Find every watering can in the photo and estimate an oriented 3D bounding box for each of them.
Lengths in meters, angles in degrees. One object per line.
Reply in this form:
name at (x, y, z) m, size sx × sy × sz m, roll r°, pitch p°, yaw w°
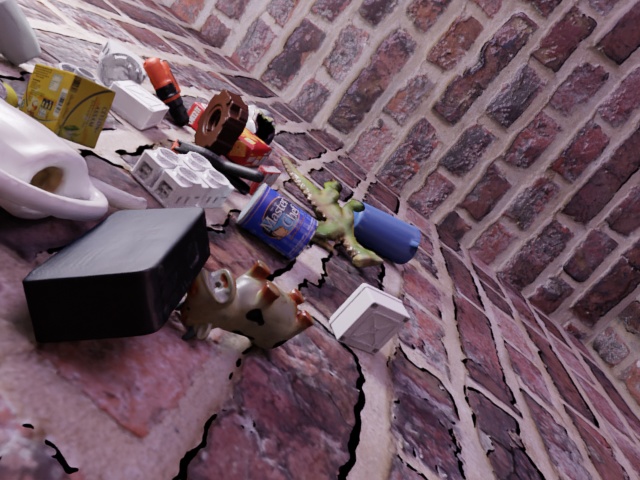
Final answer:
watering can at (-0.365, -0.095, 0.671) m, size 0.224 × 0.104 × 0.348 m, roll 36°, pitch 2°, yaw 1°

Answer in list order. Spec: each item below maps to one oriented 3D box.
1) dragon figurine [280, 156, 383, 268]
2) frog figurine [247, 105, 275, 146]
dragon figurine at (0.004, -0.069, 1.373) m, size 0.411 × 0.120 × 0.246 m, roll 39°, pitch 24°, yaw 5°
frog figurine at (-0.219, -0.350, 1.609) m, size 0.124 × 0.135 × 0.160 m, roll -28°, pitch 27°, yaw -37°
